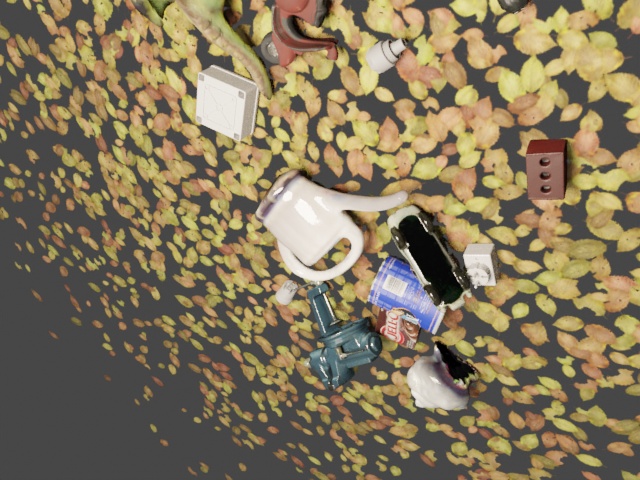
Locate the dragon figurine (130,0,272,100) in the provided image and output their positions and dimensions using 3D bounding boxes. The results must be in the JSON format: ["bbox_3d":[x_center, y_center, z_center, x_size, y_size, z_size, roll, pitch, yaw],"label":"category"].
[{"bbox_3d":[-0.218,-0.384,0.809,0.121,0.247,0.406,-20,106,34],"label":"dragon figurine"}]

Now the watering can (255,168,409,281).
[{"bbox_3d":[0.003,-0.049,0.983,0.224,0.106,0.341,43,134,1],"label":"watering can"}]

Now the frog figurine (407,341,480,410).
[{"bbox_3d":[0.239,0.311,1.076,0.137,0.125,0.156,26,122,-12],"label":"frog figurine"}]
